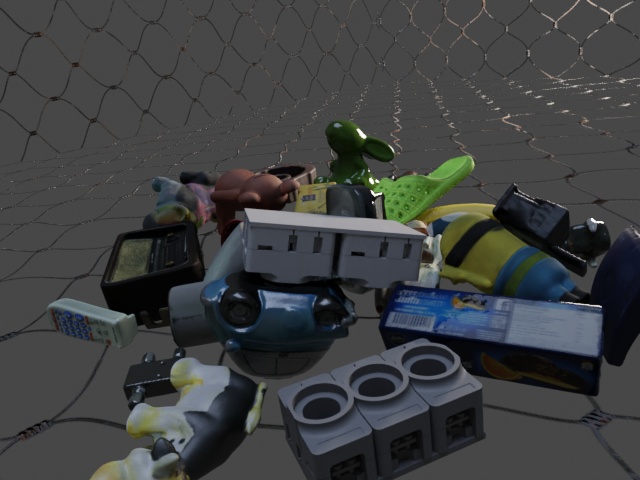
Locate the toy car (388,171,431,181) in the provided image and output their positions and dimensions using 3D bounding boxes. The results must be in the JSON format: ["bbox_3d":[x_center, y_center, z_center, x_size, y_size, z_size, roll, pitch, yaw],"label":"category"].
[{"bbox_3d":[0.166,-0.096,1.050,0.089,0.053,0.202,2,22,17],"label":"toy car"}]

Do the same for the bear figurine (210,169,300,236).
[{"bbox_3d":[-0.112,-0.061,0.948,0.120,0.131,0.196,-23,26,-26],"label":"bear figurine"}]

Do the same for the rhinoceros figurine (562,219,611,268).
[{"bbox_3d":[0.282,0.002,0.720,0.190,0.073,0.112,-6,20,7],"label":"rhinoceros figurine"}]

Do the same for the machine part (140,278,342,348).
[{"bbox_3d":[-0.092,0.080,0.653,0.243,0.079,0.079,-11,21,-3],"label":"machine part"}]

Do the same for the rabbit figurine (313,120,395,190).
[{"bbox_3d":[0.068,-0.158,1.080,0.159,0.170,0.121,-14,22,-13],"label":"rabbit figurine"}]

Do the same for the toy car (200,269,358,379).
[{"bbox_3d":[-0.045,0.092,0.566,0.162,0.102,0.109,7,10,-4],"label":"toy car"}]

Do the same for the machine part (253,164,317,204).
[{"bbox_3d":[-0.095,-0.123,1.213,0.179,0.056,0.179,-8,21,3],"label":"machine part"}]

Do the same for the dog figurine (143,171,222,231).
[{"bbox_3d":[-0.241,-0.052,1.021,0.191,0.108,0.219,-12,25,-18],"label":"dog figurine"}]

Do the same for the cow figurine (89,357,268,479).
[{"bbox_3d":[-0.109,0.170,0.445,0.098,0.068,0.167,5,25,16],"label":"cow figurine"}]

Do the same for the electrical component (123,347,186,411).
[{"bbox_3d":[-0.175,0.149,0.581,0.063,0.021,0.094,-9,20,-3],"label":"electrical component"}]

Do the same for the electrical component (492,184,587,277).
[{"bbox_3d":[0.267,-0.009,0.633,0.119,0.074,0.048,34,83,37],"label":"electrical component"}]

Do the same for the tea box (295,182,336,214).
[{"bbox_3d":[0.001,-0.024,0.859,0.068,0.098,0.170,-7,19,2],"label":"tea box"}]

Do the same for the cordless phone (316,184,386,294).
[{"bbox_3d":[-0.002,-0.003,0.740,0.184,0.146,0.089,-1,13,23],"label":"cordless phone"}]

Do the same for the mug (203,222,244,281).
[{"bbox_3d":[-0.100,0.046,0.723,0.107,0.109,0.081,-45,36,12],"label":"mug"}]

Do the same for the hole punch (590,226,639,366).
[{"bbox_3d":[0.315,0.054,0.528,0.092,0.115,0.142,-9,19,22],"label":"hole punch"}]

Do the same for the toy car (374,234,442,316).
[{"bbox_3d":[0.121,0.044,0.695,0.074,0.056,0.202,-1,22,19],"label":"toy car"}]

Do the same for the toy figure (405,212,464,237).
[{"bbox_3d":[0.177,-0.008,0.814,0.155,0.058,0.064,-6,-18,12],"label":"toy figure"}]

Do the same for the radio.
[{"bbox_3d":[-0.242,0.042,0.811,0.131,0.073,0.230,-13,22,-10],"label":"radio"}]

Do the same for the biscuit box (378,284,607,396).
[{"bbox_3d":[0.162,0.093,0.523,0.203,0.062,0.059,4,46,29],"label":"biscuit box"}]

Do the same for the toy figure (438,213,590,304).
[{"bbox_3d":[0.219,0.034,0.619,0.082,0.089,0.180,18,11,-45],"label":"toy figure"}]
